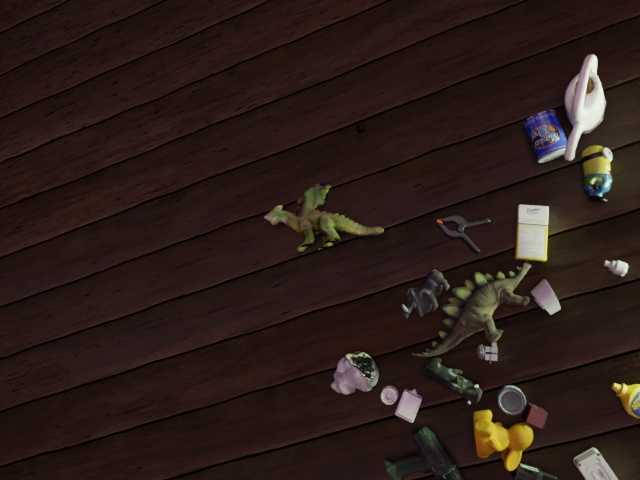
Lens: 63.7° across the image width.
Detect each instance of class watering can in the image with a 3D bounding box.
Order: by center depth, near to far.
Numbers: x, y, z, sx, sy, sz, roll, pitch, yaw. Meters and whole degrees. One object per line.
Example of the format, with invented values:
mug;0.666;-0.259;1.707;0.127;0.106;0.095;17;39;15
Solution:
watering can;0.807;-0.390;1.591;0.104;0.223;0.349;12;86;34

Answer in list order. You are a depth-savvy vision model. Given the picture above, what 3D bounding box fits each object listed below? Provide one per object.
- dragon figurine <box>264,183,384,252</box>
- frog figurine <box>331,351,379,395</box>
dragon figurine;0.005;-0.090;1.796;0.409;0.121;0.246;-11;72;10
frog figurine;0.114;0.450;1.698;0.138;0.125;0.156;32;127;7
